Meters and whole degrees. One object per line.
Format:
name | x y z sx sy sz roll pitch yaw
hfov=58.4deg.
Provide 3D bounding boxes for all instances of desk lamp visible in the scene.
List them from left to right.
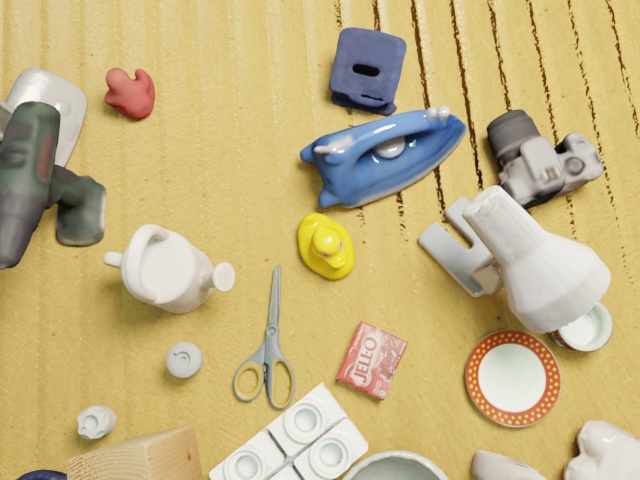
desk lamp | 0.237 0.020 0.736 0.118 0.213 0.203 -44 79 -7

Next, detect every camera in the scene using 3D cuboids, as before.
camera | 0.311 -0.126 0.824 0.143 0.101 0.137 -20 77 -3

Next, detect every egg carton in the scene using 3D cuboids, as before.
egg carton | 0.397 0.306 0.740 0.150 0.069 0.107 25 79 7

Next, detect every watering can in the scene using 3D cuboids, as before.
watering can | -0.201 0.036 0.757 0.173 0.194 0.101 -12 77 -1

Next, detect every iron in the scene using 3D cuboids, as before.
iron | 0.102 -0.142 0.814 0.258 0.141 0.118 -22 77 -3

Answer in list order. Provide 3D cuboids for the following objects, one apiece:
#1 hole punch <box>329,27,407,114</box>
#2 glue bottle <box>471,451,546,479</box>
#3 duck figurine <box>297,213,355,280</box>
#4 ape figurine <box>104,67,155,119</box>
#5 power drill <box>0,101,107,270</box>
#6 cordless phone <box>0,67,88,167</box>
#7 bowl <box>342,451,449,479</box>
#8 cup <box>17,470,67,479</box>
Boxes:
hole punch | 0.073 -0.254 0.865 0.108 0.091 0.101 13 78 5
glue bottle | 0.239 0.292 0.696 0.078 0.173 0.037 12 78 5
duck figurine | 0.007 0.003 0.813 0.077 0.086 0.104 -32 78 -5
ape figurine | -0.295 -0.231 0.872 0.078 0.092 0.076 -22 77 -3
power drill | -0.368 -0.058 0.776 0.075 0.208 0.229 -3 77 2
cordless phone | -0.424 -0.190 0.820 0.094 0.185 0.148 12 78 5
bowl | 0.096 0.355 0.737 0.167 0.075 0.167 0 77 2
cup | -0.337 0.332 0.746 0.118 0.095 0.091 -43 79 -7
